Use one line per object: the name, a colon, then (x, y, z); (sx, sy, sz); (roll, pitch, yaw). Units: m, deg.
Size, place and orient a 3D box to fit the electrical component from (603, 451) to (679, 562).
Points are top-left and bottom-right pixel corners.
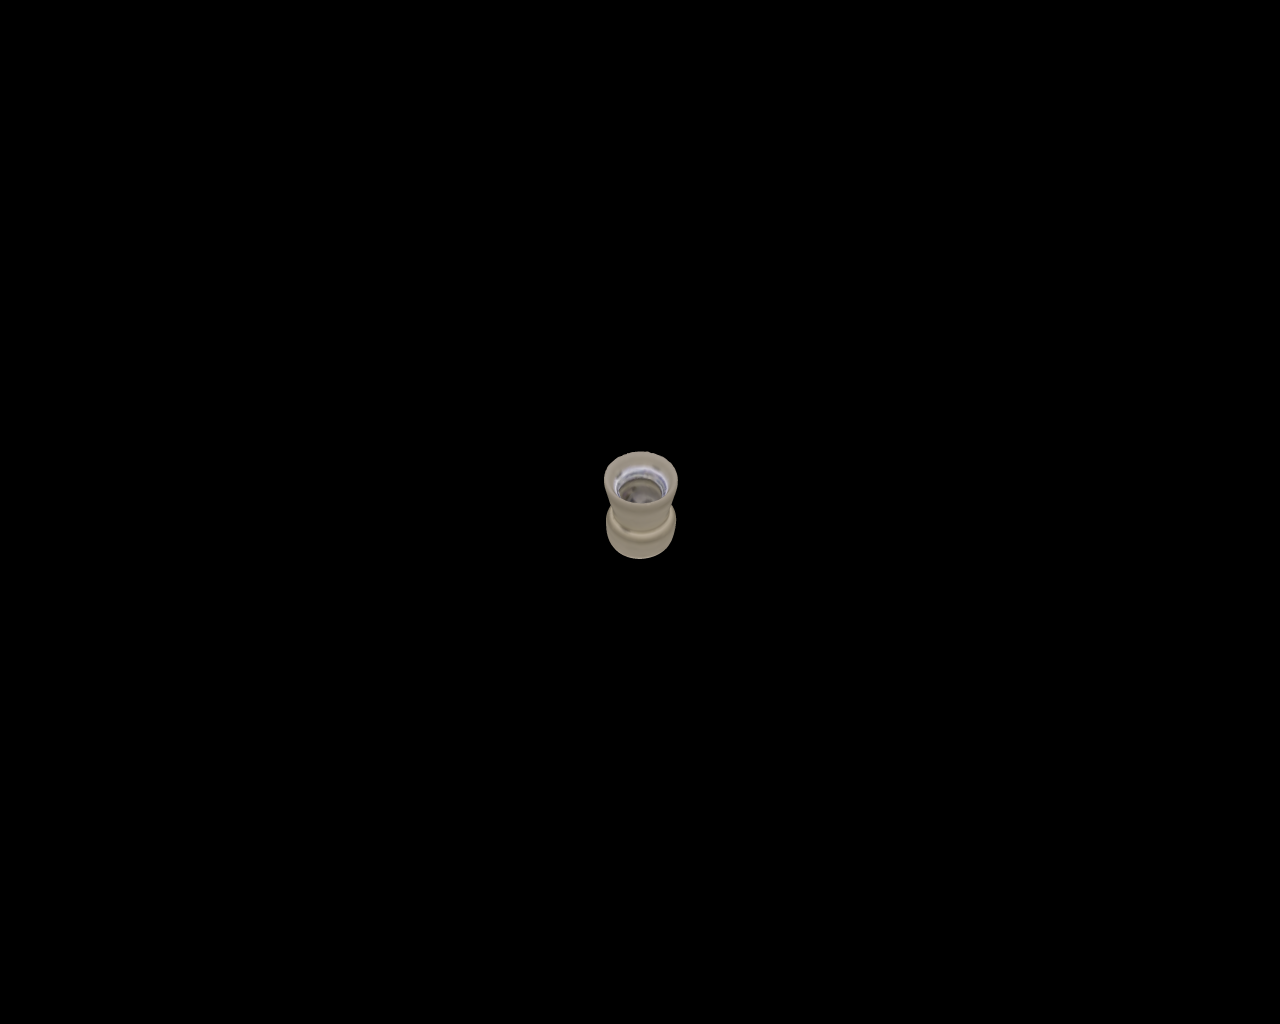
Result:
electrical component: (0.001, -0.003, 0.650); (0.045, 0.045, 0.055); (0, -41, 0)
